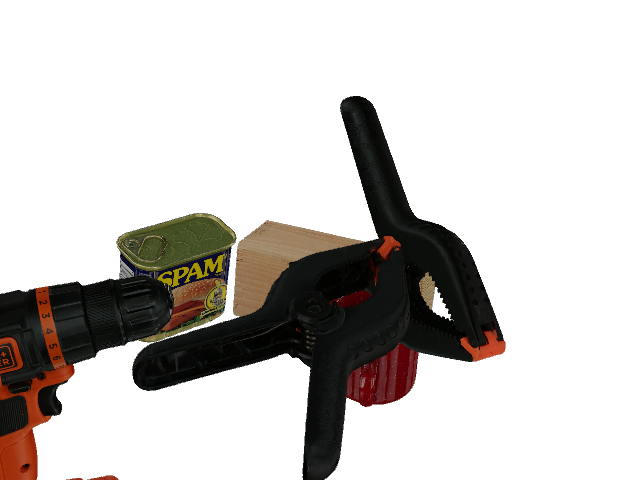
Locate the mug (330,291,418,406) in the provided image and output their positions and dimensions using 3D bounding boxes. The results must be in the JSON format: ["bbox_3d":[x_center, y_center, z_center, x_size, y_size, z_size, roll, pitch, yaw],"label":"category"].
[{"bbox_3d":[0.049,0.104,0.980,0.093,0.081,0.117,5,34,4],"label":"mug"}]

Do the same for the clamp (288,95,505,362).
[{"bbox_3d":[0.056,0.005,0.759,0.036,0.165,0.210,-11,36,-36],"label":"clamp"}]

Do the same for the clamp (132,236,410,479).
[{"bbox_3d":[0.001,0.056,0.563,0.120,0.039,0.171,36,52,28],"label":"clamp"}]

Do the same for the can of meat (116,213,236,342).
[{"bbox_3d":[-0.128,0.033,0.938,0.101,0.084,0.058,-18,42,-35],"label":"can of meat"}]

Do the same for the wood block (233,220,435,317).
[{"bbox_3d":[0.016,0.052,1.183,0.206,0.091,0.090,13,23,17],"label":"wood block"}]

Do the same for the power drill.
[{"bbox_3d":[-0.175,0.117,0.700,0.184,0.188,0.057,-12,25,-8],"label":"power drill"}]
